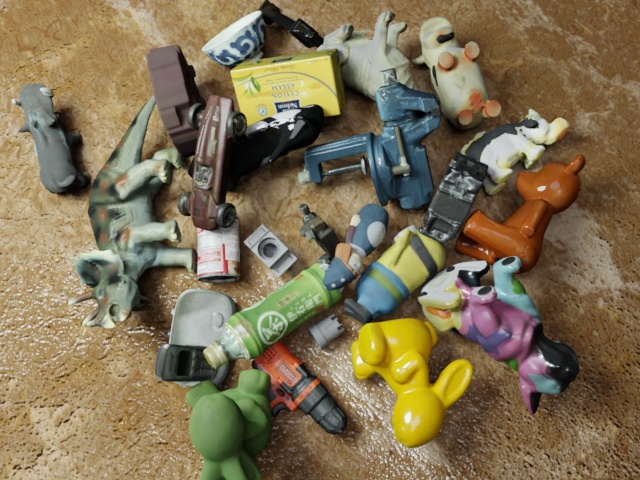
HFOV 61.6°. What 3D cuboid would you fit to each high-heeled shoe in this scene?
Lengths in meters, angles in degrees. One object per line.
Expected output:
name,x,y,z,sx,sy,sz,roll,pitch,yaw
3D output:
high-heeled shoe,-0.109,-0.159,0.877,0.249,0.086,0.145,0,44,40

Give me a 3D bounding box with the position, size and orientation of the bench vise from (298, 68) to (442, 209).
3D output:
bench vise,0.074,-0.142,0.839,0.241,0.129,0.223,-11,121,15

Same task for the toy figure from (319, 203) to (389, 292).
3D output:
toy figure,0.054,0.012,0.812,0.064,0.058,0.154,35,62,-7

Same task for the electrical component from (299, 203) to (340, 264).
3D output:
electrical component,-0.002,-0.002,0.849,0.045,0.102,0.078,-39,52,-8

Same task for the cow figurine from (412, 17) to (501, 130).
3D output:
cow figurine,0.221,-0.276,0.893,0.085,0.127,0.194,-22,91,-1

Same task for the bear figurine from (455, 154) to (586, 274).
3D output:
bear figurine,0.312,-0.052,0.826,0.132,0.120,0.196,27,78,13

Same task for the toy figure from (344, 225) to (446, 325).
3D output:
toy figure,0.117,0.057,0.833,0.089,0.082,0.180,43,76,-6

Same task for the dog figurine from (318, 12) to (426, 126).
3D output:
dog figurine,0.087,-0.259,0.907,0.172,0.121,0.190,-8,94,36

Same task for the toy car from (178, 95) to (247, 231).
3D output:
toy car,-0.163,-0.111,0.798,0.089,0.053,0.202,20,110,27

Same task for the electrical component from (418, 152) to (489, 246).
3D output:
electrical component,0.207,-0.068,0.826,0.058,0.134,0.114,28,117,8

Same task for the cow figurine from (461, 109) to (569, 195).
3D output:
cow figurine,0.317,-0.159,0.878,0.167,0.068,0.098,-36,72,-6

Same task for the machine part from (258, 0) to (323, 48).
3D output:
machine part,-0.050,-0.378,0.953,0.139,0.084,0.039,37,110,20

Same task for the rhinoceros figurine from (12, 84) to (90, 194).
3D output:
rhinoceros figurine,-0.460,-0.168,0.908,0.073,0.112,0.190,-18,84,2

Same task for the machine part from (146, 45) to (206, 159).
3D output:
machine part,-0.225,-0.224,0.877,0.056,0.179,0.179,-15,77,-1

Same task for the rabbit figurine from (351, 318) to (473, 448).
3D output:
rabbit figurine,0.133,0.209,0.779,0.162,0.121,0.173,1,55,-18

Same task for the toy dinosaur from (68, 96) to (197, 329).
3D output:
toy dinosaur,-0.313,-0.045,0.872,0.192,0.131,0.405,-12,70,1

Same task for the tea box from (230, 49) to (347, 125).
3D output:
tea box,-0.049,-0.250,0.882,0.170,0.068,0.098,-5,119,16

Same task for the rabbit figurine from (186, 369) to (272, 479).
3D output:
rabbit figurine,-0.130,0.250,0.698,0.121,0.170,0.159,-5,73,3

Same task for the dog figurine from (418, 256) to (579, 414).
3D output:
dog figurine,0.266,0.144,0.791,0.108,0.192,0.219,-39,105,-36

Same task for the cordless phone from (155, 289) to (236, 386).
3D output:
cordless phone,-0.192,0.139,0.781,0.089,0.184,0.146,4,78,9
